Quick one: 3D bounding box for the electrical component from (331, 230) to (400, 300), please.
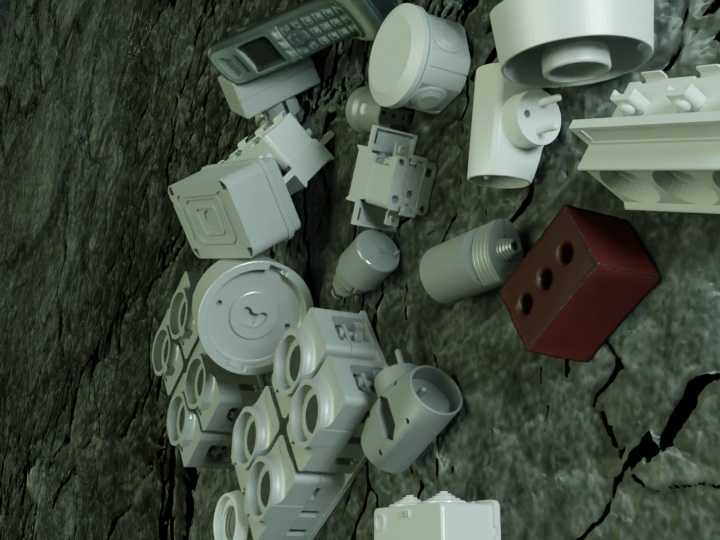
[{"bbox_3d":[0.000,0.000,0.881,0.078,0.040,0.040,-47,44,45],"label":"electrical component"}]

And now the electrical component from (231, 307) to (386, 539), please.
[{"bbox_3d":[-0.046,0.133,0.905,0.186,0.060,0.105,-60,36,33],"label":"electrical component"}]

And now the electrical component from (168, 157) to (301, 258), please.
[{"bbox_3d":[-0.114,-0.056,0.976,0.113,0.057,0.078,1,116,53],"label":"electrical component"}]

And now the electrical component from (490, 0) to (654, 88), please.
[{"bbox_3d":[0.128,-0.149,0.645,0.099,0.099,0.064,-18,73,58],"label":"electrical component"}]

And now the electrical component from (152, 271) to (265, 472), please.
[{"bbox_3d":[-0.162,0.101,1.116,0.105,0.060,0.186,-61,35,32],"label":"electrical component"}]

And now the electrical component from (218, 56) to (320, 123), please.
[{"bbox_3d":[-0.082,-0.168,1.048,0.047,0.083,0.075,34,150,58],"label":"electrical component"}]

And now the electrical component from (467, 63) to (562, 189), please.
[{"bbox_3d":[0.107,-0.098,0.717,0.079,0.044,0.077,-6,76,60],"label":"electrical component"}]

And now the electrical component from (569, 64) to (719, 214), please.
[{"bbox_3d":[0.180,-0.067,0.558,0.121,0.079,0.063,9,68,61],"label":"electrical component"}]

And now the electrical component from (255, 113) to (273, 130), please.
[{"bbox_3d":[-0.089,-0.150,1.085,0.035,0.035,0.061,-35,56,52],"label":"electrical component"}]

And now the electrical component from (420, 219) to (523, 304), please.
[{"bbox_3d":[0.081,-0.006,0.737,0.081,0.043,0.043,-25,61,55],"label":"electrical component"}]

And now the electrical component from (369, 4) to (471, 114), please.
[{"bbox_3d":[0.045,-0.162,0.837,0.080,0.051,0.080,-24,62,56],"label":"electrical component"}]

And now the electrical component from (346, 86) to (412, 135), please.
[{"bbox_3d":[0.016,-0.130,0.892,0.046,0.040,0.040,24,103,54],"label":"electrical component"}]

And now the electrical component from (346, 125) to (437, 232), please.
[{"bbox_3d":[0.026,-0.070,0.855,0.064,0.042,0.081,21,101,56],"label":"electrical component"}]

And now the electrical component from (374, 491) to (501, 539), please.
[{"bbox_3d":[0.050,0.202,0.730,0.100,0.048,0.099,-24,61,55],"label":"electrical component"}]

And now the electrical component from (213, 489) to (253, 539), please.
[{"bbox_3d":[-0.096,0.228,0.969,0.078,0.057,0.058,49,124,54],"label":"electrical component"}]

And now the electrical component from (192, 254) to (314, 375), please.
[{"bbox_3d":[-0.102,0.036,0.989,0.060,0.108,0.108,-142,65,-64],"label":"electrical component"}]

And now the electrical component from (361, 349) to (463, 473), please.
[{"bbox_3d":[0.033,0.096,0.794,0.077,0.043,0.079,-55,38,38],"label":"electrical component"}]

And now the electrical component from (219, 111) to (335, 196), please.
[{"bbox_3d":[-0.087,-0.100,1.026,0.078,0.063,0.121,-48,15,-30],"label":"electrical component"}]
